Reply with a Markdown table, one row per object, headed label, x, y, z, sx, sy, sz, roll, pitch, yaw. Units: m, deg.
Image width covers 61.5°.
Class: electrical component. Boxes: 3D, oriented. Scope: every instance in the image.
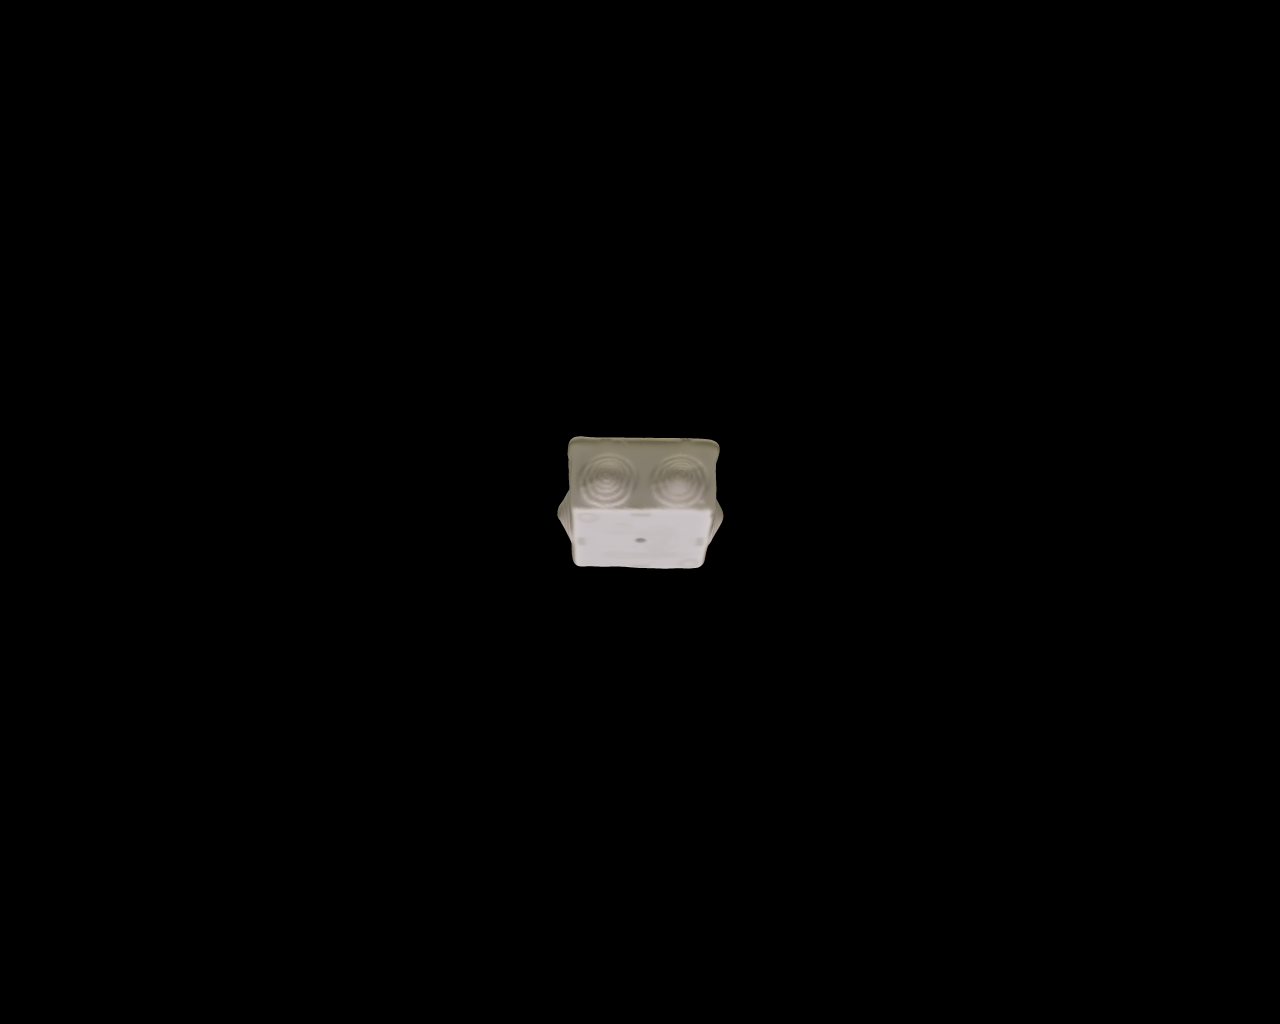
| label | x | y | z | sx | sy | sz | roll | pitch | yaw |
| --- | --- | --- | --- | --- | --- | --- | --- | --- | --- |
| electrical component | 0.001 | -0.003 | 0.650 | 0.100 | 0.048 | 0.099 | 1 | -28 | -2 |
